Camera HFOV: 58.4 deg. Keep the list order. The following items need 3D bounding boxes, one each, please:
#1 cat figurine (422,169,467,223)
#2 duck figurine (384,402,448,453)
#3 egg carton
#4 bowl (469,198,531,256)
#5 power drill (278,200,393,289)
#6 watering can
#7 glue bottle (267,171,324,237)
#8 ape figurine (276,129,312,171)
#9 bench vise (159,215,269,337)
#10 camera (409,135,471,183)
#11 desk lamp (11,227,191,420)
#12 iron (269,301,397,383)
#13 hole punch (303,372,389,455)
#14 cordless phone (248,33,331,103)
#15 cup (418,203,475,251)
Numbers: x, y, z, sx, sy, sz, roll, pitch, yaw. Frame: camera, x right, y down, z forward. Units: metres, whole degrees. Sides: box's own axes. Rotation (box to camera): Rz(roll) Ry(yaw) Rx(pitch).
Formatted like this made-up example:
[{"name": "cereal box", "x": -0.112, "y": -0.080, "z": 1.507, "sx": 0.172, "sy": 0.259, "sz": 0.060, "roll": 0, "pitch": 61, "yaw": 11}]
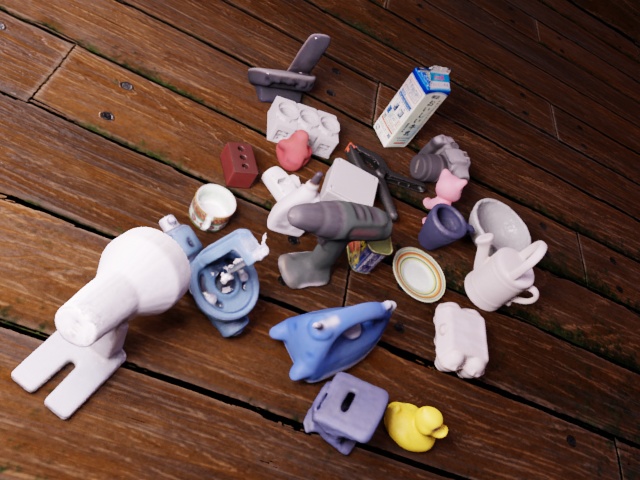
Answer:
[{"name": "cat figurine", "x": 0.294, "y": -0.096, "z": 1.324, "sx": 0.067, "sy": 0.117, "sz": 0.128, "roll": 21, "pitch": 49, "yaw": -17}, {"name": "duck figurine", "x": 0.167, "y": 0.307, "z": 0.969, "sx": 0.104, "sy": 0.086, "sz": 0.077, "roll": 35, "pitch": 46, "yaw": -4}, {"name": "egg carton", "x": 0.273, "y": 0.196, "z": 1.128, "sx": 0.107, "sy": 0.069, "sz": 0.150, "roll": 20, "pitch": 49, "yaw": -18}, {"name": "bowl", "x": 0.414, "y": -0.013, "z": 1.365, "sx": 0.168, "sy": 0.074, "sz": 0.167, "roll": 16, "pitch": 50, "yaw": -21}, {"name": "power drill", "x": 0.009, "y": 0.004, "z": 1.013, "sx": 0.230, "sy": 0.208, "sz": 0.075, "roll": -6, "pitch": 61, "yaw": -34}, {"name": "watering can", "x": 0.399, "y": 0.062, "z": 1.218, "sx": 0.173, "sy": 0.193, "sz": 0.101, "roll": 28, "pitch": 47, "yaw": -10}, {"name": "glue bottle", "x": -0.034, "y": -0.071, "z": 1.066, "sx": 0.078, "sy": 0.173, "sz": 0.037, "roll": 15, "pitch": 51, "yaw": -21}, {"name": "ape figurine", "x": -0.049, "y": -0.196, "z": 1.206, "sx": 0.078, "sy": 0.092, "sz": 0.076, "roll": 25, "pitch": 48, "yaw": -13}, {"name": "bench vise", "x": -0.169, "y": 0.036, "z": 0.872, "sx": 0.207, "sy": 0.219, "sz": 0.121, "roll": 33, "pitch": 46, "yaw": -5}, {"name": "camera", "x": 0.289, "y": -0.194, "z": 1.406, "sx": 0.137, "sy": 0.100, "sz": 0.143, "roll": 0, "pitch": 57, "yaw": -31}, {"name": "desk lamp", "x": -0.282, "y": 0.104, "z": 0.757, "sx": 0.118, "sy": 0.213, "sz": 0.203, "roll": 38, "pitch": 46, "yaw": -1}, {"name": "iron", "x": 0.052, "y": 0.145, "z": 0.980, "sx": 0.259, "sy": 0.141, "sz": 0.118, "roll": -13, "pitch": 65, "yaw": -37}, {"name": "hole punch", "x": 0.042, "y": 0.272, "z": 0.916, "sx": 0.101, "sy": 0.091, "sz": 0.109, "roll": 38, "pitch": 46, "yaw": -1}, {"name": "cordless phone", "x": -0.067, "y": -0.397, "z": 1.280, "sx": 0.148, "sy": 0.184, "sz": 0.094, "roll": -7, "pitch": 61, "yaw": -35}, {"name": "cup", "x": 0.273, "y": -0.017, "z": 1.268, "sx": 0.118, "sy": 0.094, "sz": 0.091, "roll": 14, "pitch": 51, "yaw": -22}]
